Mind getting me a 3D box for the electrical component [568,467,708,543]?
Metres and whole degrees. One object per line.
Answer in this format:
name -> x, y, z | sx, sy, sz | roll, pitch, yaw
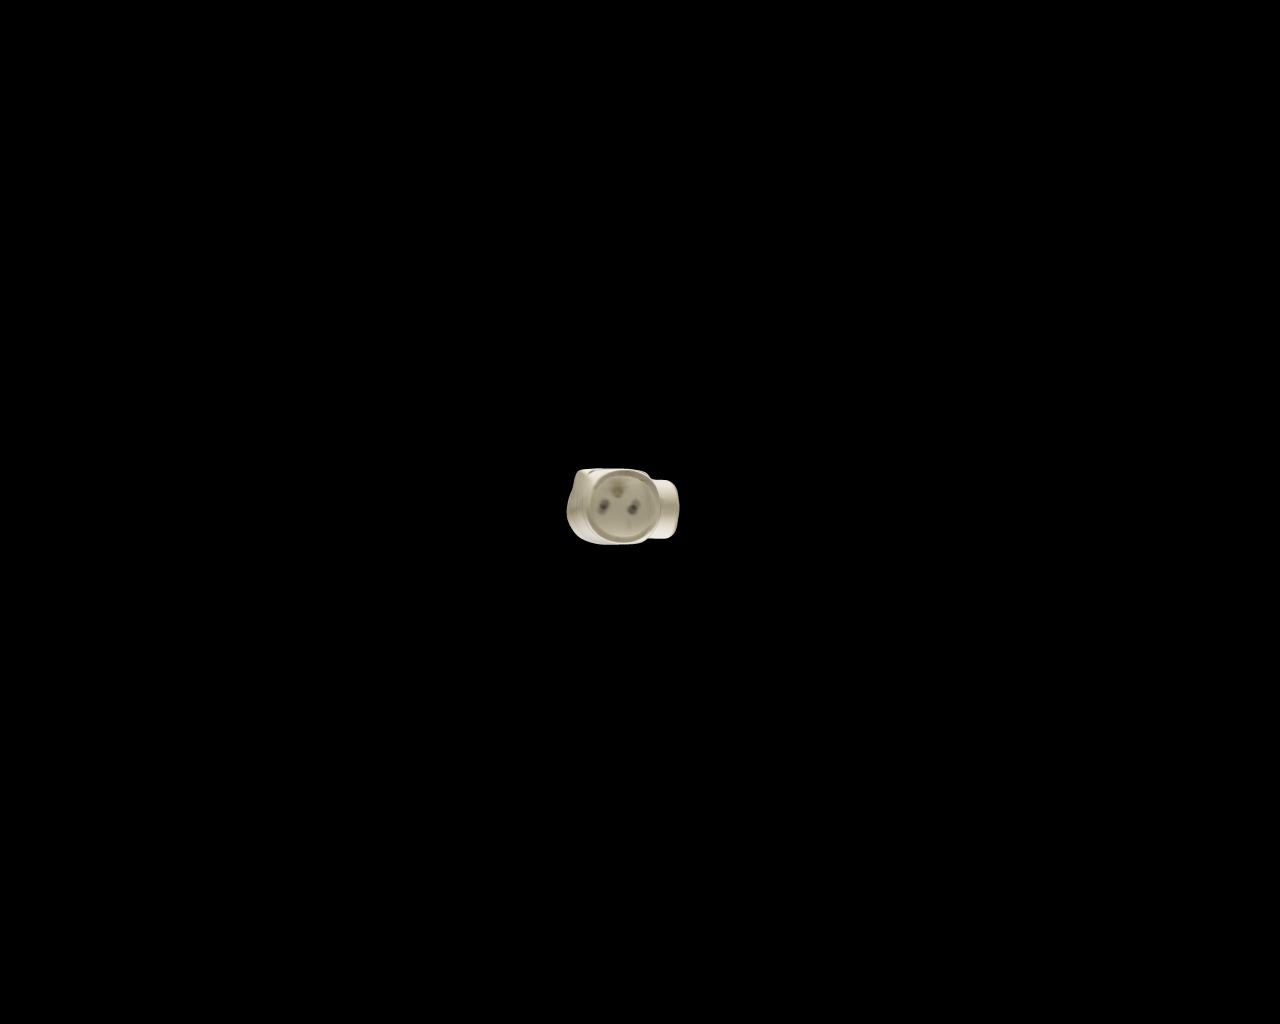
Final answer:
electrical component -> 0.001, -0.003, 0.650 | 0.079, 0.043, 0.077 | 0, -2, -11
